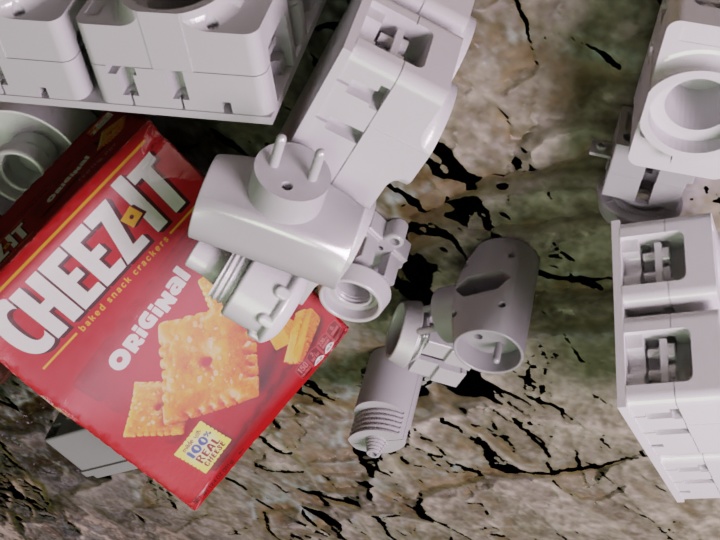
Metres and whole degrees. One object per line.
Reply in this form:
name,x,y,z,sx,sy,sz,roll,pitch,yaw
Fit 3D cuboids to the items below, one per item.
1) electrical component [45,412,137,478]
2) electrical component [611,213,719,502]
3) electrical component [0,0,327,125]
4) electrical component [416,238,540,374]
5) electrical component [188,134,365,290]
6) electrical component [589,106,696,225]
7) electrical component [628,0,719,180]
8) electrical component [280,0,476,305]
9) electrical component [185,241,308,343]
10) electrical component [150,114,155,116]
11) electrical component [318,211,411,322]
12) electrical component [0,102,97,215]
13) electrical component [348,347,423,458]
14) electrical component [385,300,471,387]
electrical component,-0.173,0.096,0.833,0.109,0.108,0.056,-19,126,36
electrical component,0.195,0.057,0.617,0.060,0.105,0.186,-7,152,23
electrical component,-0.122,-0.138,0.544,0.186,0.105,0.060,7,139,13
electrical component,0.072,0.025,0.685,0.079,0.077,0.043,-14,132,32
electrical component,-0.036,-0.034,0.514,0.077,0.043,0.079,20,140,-3
electrical component,0.157,-0.053,0.589,0.066,0.048,0.055,14,134,8
electrical component,0.214,-0.084,0.518,0.150,0.061,0.089,11,140,7
electrical component,-0.005,-0.074,0.576,0.060,0.105,0.186,25,140,-10
electrical component,-0.062,0.006,0.570,0.062,0.048,0.048,31,139,-6
electrical component,-0.090,-0.111,0.616,0.065,0.044,0.044,2,138,11
electrical component,0.000,0.000,0.699,0.066,0.055,0.048,-25,125,39
electrical component,-0.212,-0.075,0.701,0.099,0.064,0.099,4,127,6
electrical component,0.019,0.101,0.790,0.043,0.081,0.043,10,140,9
electrical component,0.050,0.049,0.746,0.055,0.048,0.066,16,141,-11
